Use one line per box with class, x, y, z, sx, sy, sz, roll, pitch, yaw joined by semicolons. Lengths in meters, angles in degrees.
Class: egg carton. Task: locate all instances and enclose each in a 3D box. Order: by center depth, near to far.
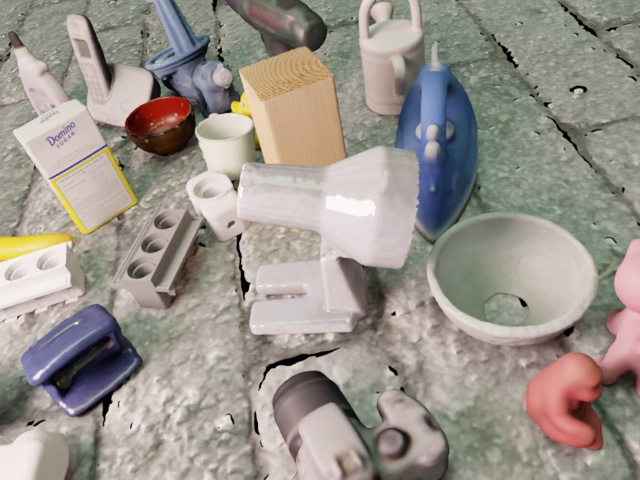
egg carton;-0.293;0.252;0.528;0.107;0.069;0.150;-10;46;3

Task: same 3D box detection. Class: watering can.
watering can;0.107;-0.304;0.884;0.101;0.194;0.172;-26;47;-12

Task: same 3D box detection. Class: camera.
camera;0.023;0.172;0.512;0.143;0.101;0.136;-26;47;-13

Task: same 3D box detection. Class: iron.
iron;0.151;-0.136;0.750;0.118;0.142;0.258;-1;47;12

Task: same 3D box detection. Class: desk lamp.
desk lamp;0.006;0.002;0.600;0.203;0.214;0.118;-5;46;8

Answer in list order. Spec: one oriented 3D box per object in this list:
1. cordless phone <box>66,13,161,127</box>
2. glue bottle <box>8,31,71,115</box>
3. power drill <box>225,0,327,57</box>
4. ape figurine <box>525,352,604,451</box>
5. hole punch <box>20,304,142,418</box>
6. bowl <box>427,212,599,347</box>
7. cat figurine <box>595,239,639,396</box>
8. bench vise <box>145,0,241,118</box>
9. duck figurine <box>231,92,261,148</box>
cordless phone;-0.355;-0.288;0.977;0.147;0.185;0.094;13;51;24
glue bottle;-0.502;-0.289;1.020;0.078;0.173;0.037;11;50;22
power drill;-0.078;-0.318;0.928;0.228;0.209;0.076;29;59;34
ape figurine;0.225;0.135;0.509;0.076;0.092;0.078;24;56;31
hole punch;-0.273;0.122;0.633;0.109;0.091;0.100;-40;51;-24
bowl;0.198;0.052;0.607;0.167;0.075;0.167;-6;46;7
cat figurine;0.307;0.066;0.539;0.067;0.118;0.128;14;51;24
bench vise;-0.216;-0.327;0.959;0.206;0.220;0.122;16;52;25
duck figurine;-0.090;-0.199;0.903;0.104;0.086;0.077;-1;47;11
